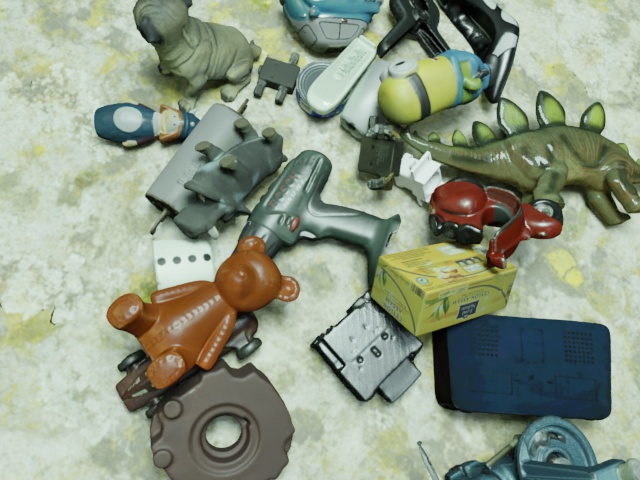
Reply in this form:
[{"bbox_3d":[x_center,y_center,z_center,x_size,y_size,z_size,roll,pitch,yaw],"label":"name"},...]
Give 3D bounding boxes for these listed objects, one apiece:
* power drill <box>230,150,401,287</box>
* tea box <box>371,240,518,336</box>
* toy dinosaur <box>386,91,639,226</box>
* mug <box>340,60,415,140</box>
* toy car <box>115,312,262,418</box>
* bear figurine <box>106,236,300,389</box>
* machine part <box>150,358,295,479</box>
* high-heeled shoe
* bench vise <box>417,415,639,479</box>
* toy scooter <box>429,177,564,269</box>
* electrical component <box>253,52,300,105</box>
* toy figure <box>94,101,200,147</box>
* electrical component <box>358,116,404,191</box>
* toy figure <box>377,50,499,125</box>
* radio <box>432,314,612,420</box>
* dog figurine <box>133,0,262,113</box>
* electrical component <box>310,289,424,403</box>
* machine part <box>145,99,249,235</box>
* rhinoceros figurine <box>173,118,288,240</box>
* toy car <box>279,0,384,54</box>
[{"bbox_3d":[-0.002,-0.002,0.763,0.207,0.086,0.232,21,72,8],"label":"power drill"},{"bbox_3d":[0.165,0.057,0.713,0.169,0.068,0.098,-10,32,-29],"label":"tea box"},{"bbox_3d":[0.332,-0.119,0.813,0.471,0.105,0.198,2,68,-13],"label":"toy dinosaur"},{"bbox_3d":[0.090,-0.200,0.827,0.109,0.081,0.107,44,85,-7],"label":"mug"},{"bbox_3d":[-0.174,0.152,0.713,0.202,0.053,0.089,-31,83,-14],"label":"toy car"},{"bbox_3d":[-0.128,0.076,0.645,0.196,0.132,0.120,-35,79,-6],"label":"bear figurine"},{"bbox_3d":[-0.119,0.240,0.669,0.179,0.056,0.179,0,89,-15],"label":"machine part"},{"bbox_3d":[0.241,-0.341,0.876,0.145,0.086,0.248,10,70,2],"label":"high-heeled shoe"},{"bbox_3d":[0.260,0.280,0.631,0.224,0.240,0.129,-4,71,-23],"label":"bench vise"},{"bbox_3d":[0.220,-0.019,0.720,0.184,0.075,0.135,17,48,30],"label":"toy scooter"},{"bbox_3d":[-0.067,-0.261,0.851,0.063,0.021,0.094,19,74,0],"label":"electrical component"},{"bbox_3d":[-0.248,-0.169,0.793,0.154,0.058,0.064,0,114,-7],"label":"toy figure"},{"bbox_3d":[0.087,-0.122,0.769,0.078,0.045,0.102,23,110,36],"label":"electrical component"},{"bbox_3d":[0.167,-0.217,0.756,0.180,0.082,0.089,-13,77,-19],"label":"toy figure"},{"bbox_3d":[0.275,0.173,0.739,0.230,0.073,0.131,4,75,-3],"label":"radio"},{"bbox_3d":[-0.164,-0.288,0.763,0.172,0.190,0.121,-37,81,-15],"label":"dog figurine"},{"bbox_3d":[0.071,0.152,0.732,0.115,0.058,0.134,-43,82,-12],"label":"electrical component"},{"bbox_3d":[-0.170,-0.109,0.770,0.079,0.079,0.243,32,73,4],"label":"machine part"},{"bbox_3d":[-0.123,-0.081,0.727,0.073,0.112,0.190,25,57,27],"label":"rhinoceros figurine"},{"bbox_3d":[0.016,-0.349,0.852,0.162,0.109,0.102,-1,97,-17],"label":"toy car"}]
